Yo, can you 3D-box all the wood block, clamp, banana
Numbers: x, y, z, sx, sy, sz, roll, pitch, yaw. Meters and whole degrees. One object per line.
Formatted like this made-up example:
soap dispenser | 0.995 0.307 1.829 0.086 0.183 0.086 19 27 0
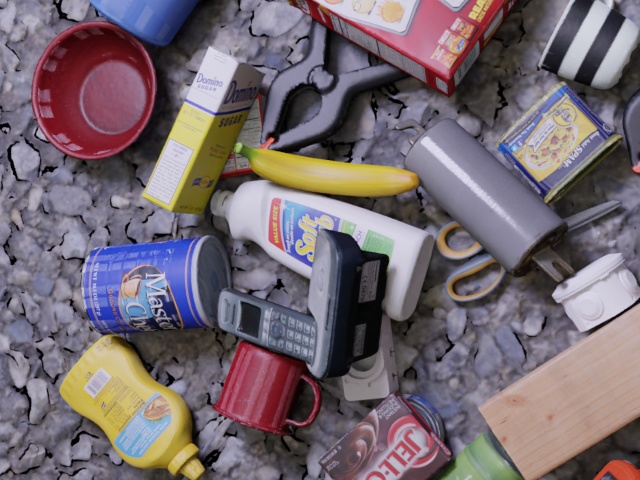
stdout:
wood block | 0.273 0.146 1.063 0.206 0.090 0.090 -36 79 13
clamp | 0.366 -0.143 1.068 0.120 0.039 0.171 18 98 22
clamp | 0.001 -0.183 1.172 0.210 0.036 0.165 -43 75 2
banana | 0.008 -0.068 1.133 0.198 0.069 0.037 9 89 9

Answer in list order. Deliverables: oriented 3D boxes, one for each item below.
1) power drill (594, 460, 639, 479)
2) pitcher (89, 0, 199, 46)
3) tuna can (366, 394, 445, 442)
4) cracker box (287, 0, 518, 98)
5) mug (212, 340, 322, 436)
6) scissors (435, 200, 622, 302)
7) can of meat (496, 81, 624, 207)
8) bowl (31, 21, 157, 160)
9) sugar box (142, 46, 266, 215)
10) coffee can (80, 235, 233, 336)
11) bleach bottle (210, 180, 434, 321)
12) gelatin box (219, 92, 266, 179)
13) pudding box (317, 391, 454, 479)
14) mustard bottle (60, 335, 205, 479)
power drill | 0.315 0.316 1.028 0.187 0.057 0.184 39 90 -15
pitcher | -0.164 -0.350 1.188 0.243 0.144 0.149 -56 49 12
tuna can | 0.090 0.209 1.147 0.086 0.033 0.086 0 89 17
cracker box | 0.092 -0.273 1.120 0.214 0.072 0.164 33 83 14
mug | -0.051 0.162 1.162 0.117 0.093 0.081 19 89 26
scissors | 0.206 -0.013 1.125 0.202 0.016 0.096 -39 77 13
can of meat | 0.243 -0.099 1.095 0.102 0.057 0.084 -44 76 12
bowl | -0.254 -0.171 1.248 0.162 0.055 0.162 0 89 17
sugar box | -0.123 -0.115 1.155 0.048 0.093 0.176 29 97 13
coffee can | -0.181 0.052 1.197 0.140 0.102 0.103 -5 87 17
bleach bottle | -0.008 0.001 1.167 0.251 0.068 0.102 18 97 20
gelatin box | -0.093 -0.117 1.212 0.073 0.030 0.089 -9 87 16
pudding box | 0.069 0.227 1.114 0.113 0.039 0.090 -44 78 12
mustard bottle | -0.204 0.204 1.224 0.192 0.058 0.096 42 95 14
